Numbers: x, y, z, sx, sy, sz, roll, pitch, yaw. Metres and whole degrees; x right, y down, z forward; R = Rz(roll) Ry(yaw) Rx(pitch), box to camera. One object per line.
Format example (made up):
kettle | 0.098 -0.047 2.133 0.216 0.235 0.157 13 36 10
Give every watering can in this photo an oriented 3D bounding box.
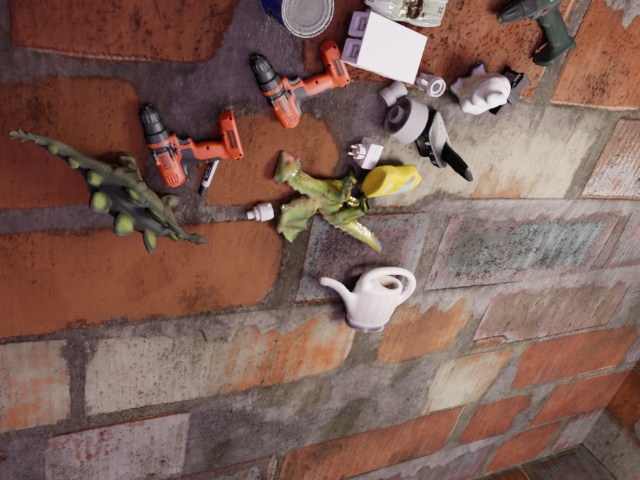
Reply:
watering can | 0.128 0.173 1.526 0.348 0.106 0.220 -1 123 -28

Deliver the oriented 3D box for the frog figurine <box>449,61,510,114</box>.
frog figurine | 0.413 -0.357 1.270 0.138 0.162 0.120 -21 131 -13

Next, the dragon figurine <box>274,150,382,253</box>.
dragon figurine | 0.004 -0.067 1.325 0.242 0.125 0.401 -19 129 8
